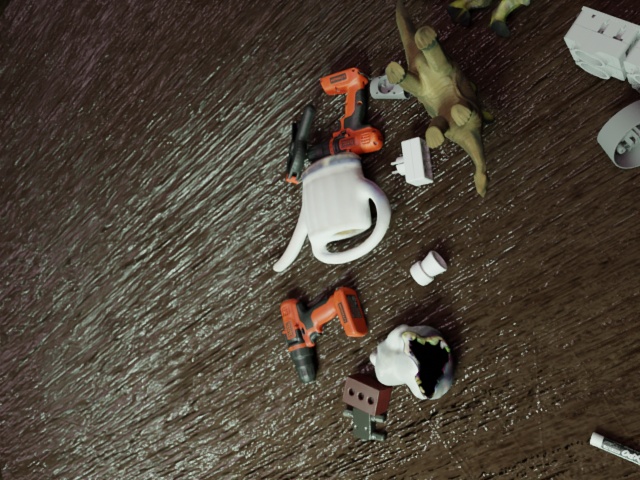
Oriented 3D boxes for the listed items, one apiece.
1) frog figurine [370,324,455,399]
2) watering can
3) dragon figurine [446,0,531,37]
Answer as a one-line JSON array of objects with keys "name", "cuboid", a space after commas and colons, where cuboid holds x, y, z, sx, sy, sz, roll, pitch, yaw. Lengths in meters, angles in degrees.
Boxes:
[{"name": "frog figurine", "cuboid": [0.170, 0.227, 0.953, 0.138, 0.124, 0.157, 55, 155, 7]}, {"name": "watering can", "cuboid": [0.003, -0.055, 1.094, 0.344, 0.104, 0.227, -18, 73, 42]}, {"name": "dragon figurine", "cuboid": [0.342, -0.520, 0.943, 0.415, 0.120, 0.243, 36, 87, 31]}]
